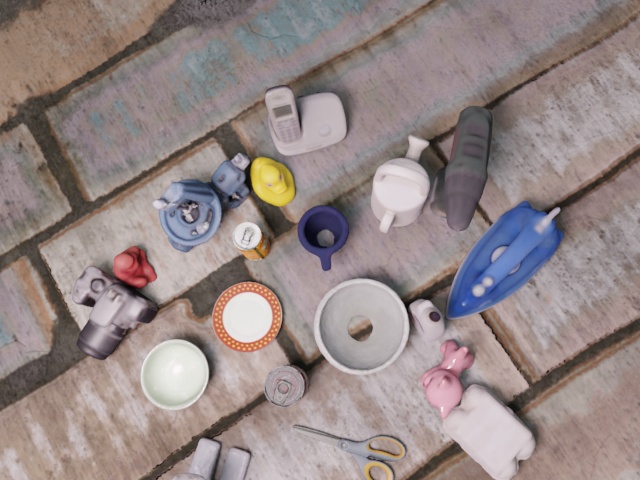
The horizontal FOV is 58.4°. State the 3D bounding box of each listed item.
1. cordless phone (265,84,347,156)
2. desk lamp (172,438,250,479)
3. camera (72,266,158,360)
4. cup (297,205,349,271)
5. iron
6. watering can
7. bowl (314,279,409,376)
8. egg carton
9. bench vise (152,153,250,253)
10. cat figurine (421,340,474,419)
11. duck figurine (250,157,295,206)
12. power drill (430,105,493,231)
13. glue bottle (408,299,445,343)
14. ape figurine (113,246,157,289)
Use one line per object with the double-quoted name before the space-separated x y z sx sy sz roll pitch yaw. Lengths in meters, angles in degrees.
"cordless phone" -0.028 -0.234 1.052 0.147 0.185 0.094 -17 78 0
"desk lamp" -0.206 0.440 0.909 0.118 0.213 0.203 15 80 6
"camera" -0.395 0.137 1.039 0.143 0.101 0.137 31 82 9
"cup" 0.010 0.004 1.047 0.091 0.095 0.118 -7 78 2
"iron" 0.319 0.042 0.999 0.118 0.141 0.258 43 84 10
"watering can" 0.143 -0.101 1.011 0.101 0.194 0.173 0 78 3
"bowl" 0.074 0.155 1.023 0.167 0.075 0.167 -1 78 3
"egg carton" 0.289 0.328 0.979 0.150 0.069 0.107 42 84 10
"bench vise" -0.219 -0.085 1.014 0.121 0.220 0.207 23 81 8
"cat figurine" 0.219 0.235 0.977 0.067 0.118 0.128 30 82 9
"duck figurine" -0.094 -0.119 1.082 0.077 0.086 0.104 -37 79 -4
"power drill" 0.246 -0.105 0.999 0.075 0.208 0.230 11 79 6
"glue bottle" 0.185 0.133 0.971 0.037 0.173 0.078 -30 78 -3
"ape figurine" -0.351 0.048 1.059 0.076 0.092 0.078 6 79 5
